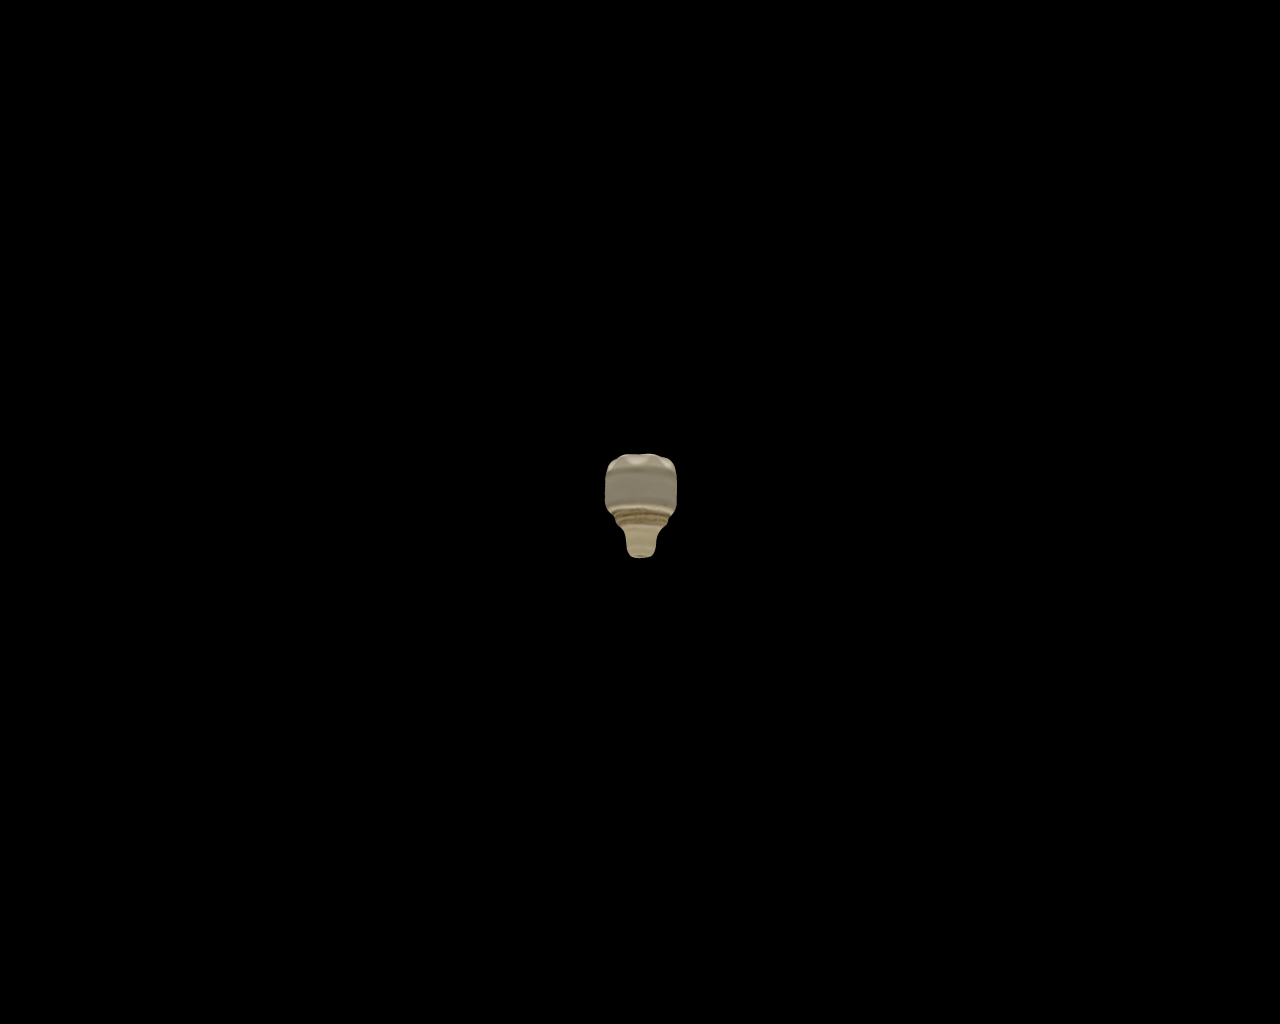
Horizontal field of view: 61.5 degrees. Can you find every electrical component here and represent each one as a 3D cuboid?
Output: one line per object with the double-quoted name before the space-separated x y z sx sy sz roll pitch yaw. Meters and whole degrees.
"electrical component" 0.001 -0.003 0.650 0.043 0.062 0.043 0 -11 0
